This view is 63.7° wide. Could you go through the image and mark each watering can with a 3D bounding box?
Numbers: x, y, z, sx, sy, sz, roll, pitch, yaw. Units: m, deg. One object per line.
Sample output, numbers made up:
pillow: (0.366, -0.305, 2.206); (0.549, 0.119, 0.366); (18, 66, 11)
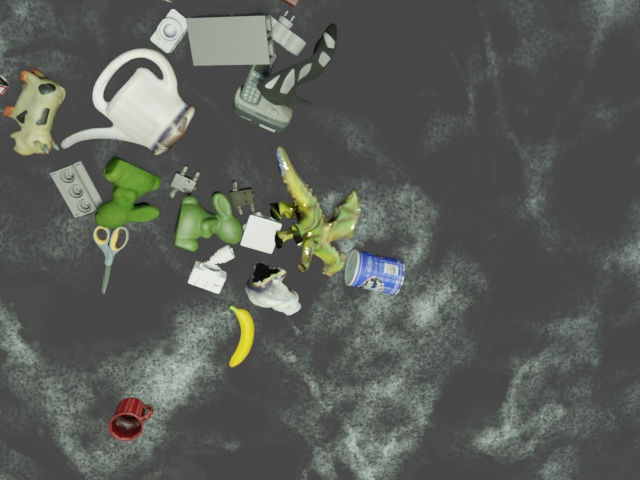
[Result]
watering can: (-0.451, -0.291, 1.236); (0.222, 0.106, 0.343); (40, 112, -18)

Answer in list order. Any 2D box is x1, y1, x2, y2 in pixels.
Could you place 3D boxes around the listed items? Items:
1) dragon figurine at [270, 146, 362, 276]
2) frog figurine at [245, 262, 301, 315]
dragon figurine: (0.004, -0.068, 1.358); (0.245, 0.123, 0.402); (-20, 121, -33)
frog figurine: (-0.128, 0.155, 1.410); (0.137, 0.125, 0.156); (-4, 122, 28)
